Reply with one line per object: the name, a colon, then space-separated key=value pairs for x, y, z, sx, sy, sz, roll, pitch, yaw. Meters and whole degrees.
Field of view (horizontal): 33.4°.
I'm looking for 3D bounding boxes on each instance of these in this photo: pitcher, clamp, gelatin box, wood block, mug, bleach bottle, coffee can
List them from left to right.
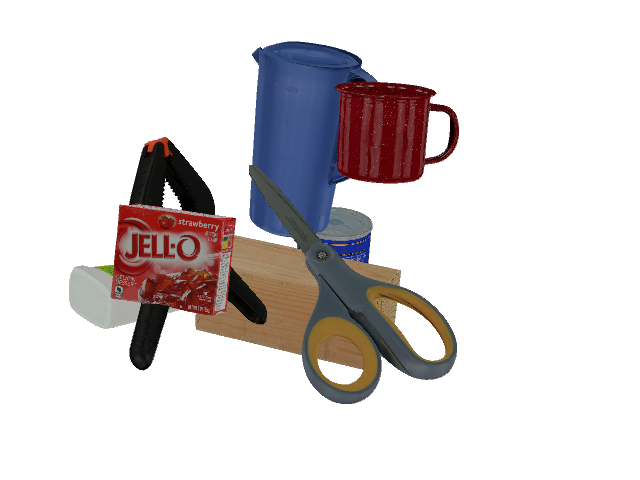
bleach bottle: x=-0.212 y=0.060 z=1.468 sx=0.250 sy=0.068 sz=0.103 roll=-10 pitch=26 yaw=-44
gelatin box: x=-0.112 y=0.013 z=0.806 sx=0.089 sy=0.073 sz=0.030 roll=9 pitch=6 yaw=18
clamp: x=-0.125 y=0.006 z=1.020 sx=0.036 sy=0.210 sz=0.164 roll=-8 pitch=0 yaw=44
wood block: x=-0.026 y=0.066 z=1.182 sx=0.206 sy=0.091 sz=0.090 roll=12 pitch=22 yaw=17
pitcher: x=-0.018 y=-0.129 z=1.390 sx=0.144 sy=0.243 sz=0.149 roll=0 pitch=23 yaw=-18
coffee can: x=0.016 y=0.037 z=1.475 sx=0.103 sy=0.140 sz=0.103 roll=3 pitch=24 yaw=-1
mug: x=0.070 y=-0.100 z=0.987 sx=0.117 sy=0.081 sz=0.093 roll=2 pitch=15 yaw=-3

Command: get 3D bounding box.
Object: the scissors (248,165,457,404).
scissors: x=-0.008 y=0.026 z=0.643 sx=0.096 sy=0.016 sz=0.202 roll=-36 pitch=57 yaw=-28
